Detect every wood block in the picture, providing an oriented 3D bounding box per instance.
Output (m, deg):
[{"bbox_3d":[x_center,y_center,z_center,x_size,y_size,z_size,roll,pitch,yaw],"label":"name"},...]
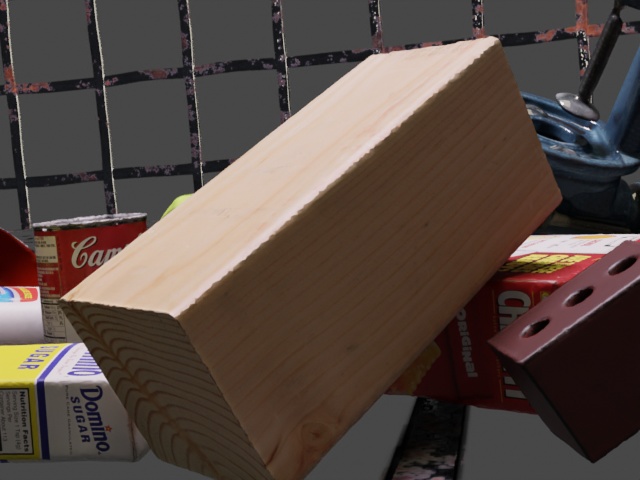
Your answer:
[{"bbox_3d":[0.005,0.003,0.467,0.090,0.091,0.205,2,36,49],"label":"wood block"}]

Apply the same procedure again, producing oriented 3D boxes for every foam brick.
[{"bbox_3d":[0.118,0.043,0.433,0.078,0.051,0.053,-36,6,-2],"label":"foam brick"}]

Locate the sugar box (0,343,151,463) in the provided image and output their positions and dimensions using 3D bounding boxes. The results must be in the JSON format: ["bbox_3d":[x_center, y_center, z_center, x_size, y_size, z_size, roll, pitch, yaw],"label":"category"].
[{"bbox_3d":[-0.159,0.078,0.523,0.176,0.048,0.093,-5,5,10],"label":"sugar box"}]

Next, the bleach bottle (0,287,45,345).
[{"bbox_3d":[-0.239,0.060,0.739,0.250,0.068,0.102,-3,6,-2],"label":"bleach bottle"}]

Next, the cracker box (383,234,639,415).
[{"bbox_3d":[0.081,0.040,0.592,0.214,0.072,0.163,1,8,43],"label":"cracker box"}]

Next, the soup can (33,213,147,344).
[{"bbox_3d":[-0.134,0.037,0.645,0.068,0.102,0.068,-5,4,0],"label":"soup can"}]
